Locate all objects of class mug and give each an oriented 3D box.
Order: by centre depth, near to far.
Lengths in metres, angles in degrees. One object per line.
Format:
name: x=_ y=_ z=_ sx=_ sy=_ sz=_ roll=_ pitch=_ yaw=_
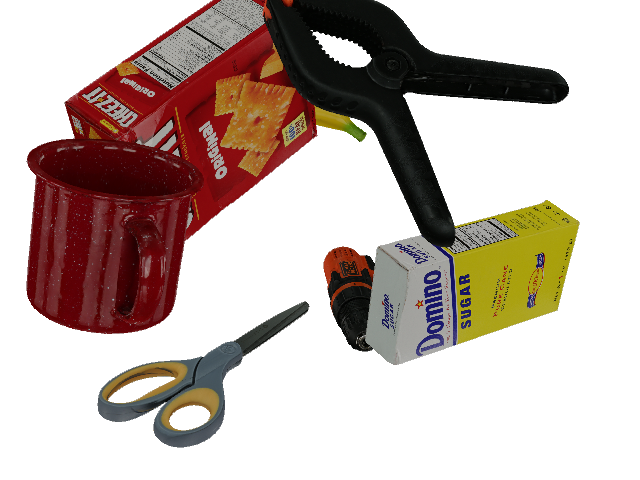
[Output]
mug: x=-0.109 y=0.003 z=0.569 sx=0.093 sy=0.081 sz=0.117 roll=-3 pitch=25 yaw=-32

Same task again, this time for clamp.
clamp: x=0.044 y=-0.097 z=0.705 sx=0.210 sy=0.164 sz=0.036 roll=30 pitch=-30 yaw=6

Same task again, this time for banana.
banana: x=-0.040 y=-0.126 z=1.101 sx=0.197 sy=0.037 sz=0.070 roll=-11 pitch=51 yaw=-37

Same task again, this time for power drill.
power drill: x=0.102 y=0.056 z=1.166 sx=0.187 sy=0.057 sz=0.184 roll=-4 pitch=28 yaw=-7

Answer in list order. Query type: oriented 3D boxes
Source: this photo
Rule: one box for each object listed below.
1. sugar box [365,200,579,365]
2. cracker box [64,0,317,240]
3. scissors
sugar box: x=0.122 y=0.032 z=0.853 sx=0.175 sy=0.093 sz=0.048 roll=-17 pitch=38 yaw=-31
cracker box: x=-0.099 y=-0.102 z=0.914 sx=0.072 sy=0.164 sz=0.213 roll=34 pitch=60 yaw=27
scissors: x=-0.062 y=0.096 z=0.775 sx=0.201 sy=0.016 sz=0.096 roll=-18 pitch=36 yaw=-33
